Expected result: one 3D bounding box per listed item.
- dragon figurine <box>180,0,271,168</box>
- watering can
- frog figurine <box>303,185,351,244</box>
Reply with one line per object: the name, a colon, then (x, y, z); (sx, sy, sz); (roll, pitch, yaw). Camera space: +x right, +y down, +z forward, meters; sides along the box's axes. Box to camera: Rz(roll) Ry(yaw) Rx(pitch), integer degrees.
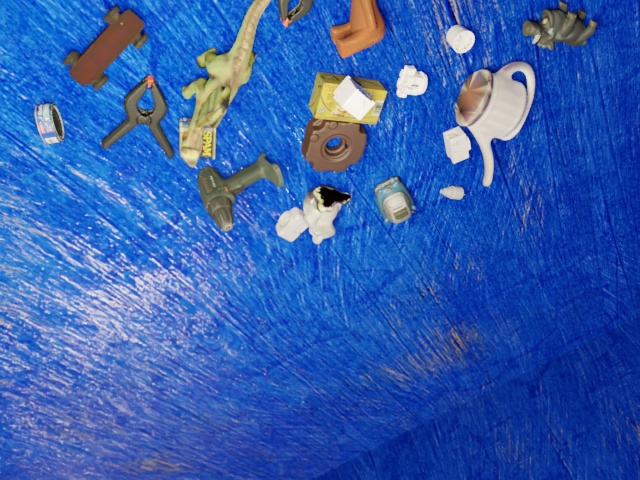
dragon figurine: (-0.198, -0.325, 1.083); (0.121, 0.249, 0.403); (21, 124, -28)
watering can: (0.462, -0.320, 1.396); (0.224, 0.105, 0.343); (10, 109, -28)
frog figurine: (0.004, -0.074, 1.476); (0.123, 0.140, 0.156); (33, 138, 9)
